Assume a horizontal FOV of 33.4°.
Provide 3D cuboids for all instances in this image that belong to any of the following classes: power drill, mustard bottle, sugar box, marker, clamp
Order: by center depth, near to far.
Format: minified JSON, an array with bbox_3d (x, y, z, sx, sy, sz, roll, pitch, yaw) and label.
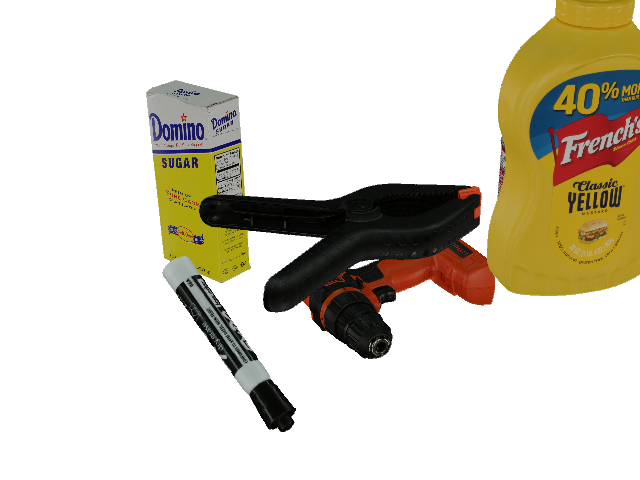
[{"bbox_3d":[0.147,-0.064,0.602,0.096,0.192,0.058,-7,28,-11],"label":"mustard bottle"},{"bbox_3d":[-0.052,0.059,0.613,0.020,0.121,0.020,-32,-23,-15],"label":"marker"},{"bbox_3d":[0.020,-0.013,0.794,0.209,0.036,0.165,-14,30,-25],"label":"clamp"},{"bbox_3d":[-0.116,-0.056,1.013,0.093,0.176,0.048,19,34,41],"label":"sugar box"},{"bbox_3d":[0.080,0.051,1.090,0.187,0.057,0.185,-12,28,-21],"label":"power drill"}]

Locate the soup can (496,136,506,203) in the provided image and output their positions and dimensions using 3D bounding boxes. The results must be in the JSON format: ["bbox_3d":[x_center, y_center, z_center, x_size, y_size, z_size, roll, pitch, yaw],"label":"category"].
[{"bbox_3d":[0.186,-0.039,0.914,0.068,0.102,0.068,-1,27,0],"label":"soup can"}]
